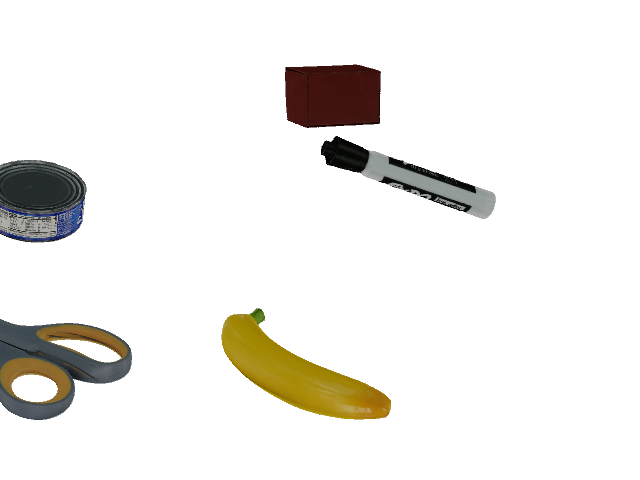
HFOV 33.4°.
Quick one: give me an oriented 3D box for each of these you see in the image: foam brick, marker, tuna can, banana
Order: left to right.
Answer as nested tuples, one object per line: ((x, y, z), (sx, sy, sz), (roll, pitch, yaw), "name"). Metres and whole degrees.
((-0.248, -0.034, 0.926), (0.086, 0.034, 0.086), (9, 32, -6), "tuna can")
((-0.027, 0.098, 0.859), (0.069, 0.037, 0.198), (-21, 32, -28), "banana")
((0.012, -0.136, 1.004), (0.078, 0.051, 0.053), (-5, 17, -22), "foam brick")
((0.056, -0.040, 0.682), (0.121, 0.020, 0.020), (18, -6, -19), "marker")

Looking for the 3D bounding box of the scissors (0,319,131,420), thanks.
((-0.225, 0.071, 0.704), (0.202, 0.016, 0.096), (10, 32, 12), "scissors")
